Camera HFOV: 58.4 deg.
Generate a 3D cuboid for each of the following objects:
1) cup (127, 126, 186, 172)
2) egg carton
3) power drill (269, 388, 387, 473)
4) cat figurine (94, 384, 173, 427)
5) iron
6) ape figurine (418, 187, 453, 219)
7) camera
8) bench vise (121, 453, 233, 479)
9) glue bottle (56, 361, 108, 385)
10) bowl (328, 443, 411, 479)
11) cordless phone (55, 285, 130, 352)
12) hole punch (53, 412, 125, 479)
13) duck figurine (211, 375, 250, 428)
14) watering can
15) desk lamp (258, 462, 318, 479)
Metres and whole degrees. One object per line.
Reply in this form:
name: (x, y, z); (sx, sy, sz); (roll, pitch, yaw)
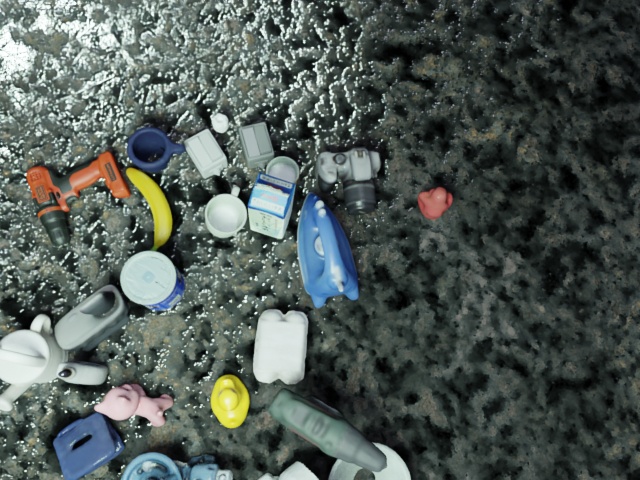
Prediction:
cup: (-0.342, -0.183, 1.222); (0.118, 0.095, 0.092); (-3, 78, -7)
egg carton: (-0.081, 0.219, 1.179); (0.107, 0.069, 0.150); (4, 78, -5)
power drill: (0.010, 0.357, 1.089); (0.229, 0.208, 0.076); (29, 77, 1)
cat figurine: (-0.358, 0.319, 1.104); (0.128, 0.117, 0.067); (17, 77, -2)
iron: (0.011, 0.004, 1.197); (0.119, 0.141, 0.258); (-12, 80, -8)
ape figurine: (0.258, -0.090, 1.269); (0.078, 0.092, 0.076); (22, 77, -1)
camera: (0.069, -0.127, 1.252); (0.143, 0.100, 0.137); (-5, 79, -7)
bench vise: (-0.272, 0.435, 1.036); (0.207, 0.219, 0.121); (-22, 81, -10)
glue bottle: (-0.459, 0.250, 1.078); (0.078, 0.173, 0.037); (13, 77, -3)
bowl: (0.094, 0.487, 1.140); (0.167, 0.074, 0.167); (1, 78, -6)
cordless phone: (-0.450, 0.146, 1.095); (0.148, 0.185, 0.094); (-42, 85, -12)
hole punch: (-0.447, 0.392, 1.092); (0.109, 0.091, 0.101); (-33, 83, -11)
duck figurine: (-0.180, 0.322, 1.139); (0.077, 0.086, 0.104); (-9, 79, -8)
watering can: (-0.549, 0.226, 1.063); (0.101, 0.194, 0.173); (-4, 79, -7)
desk lamp: (-0.080, 0.501, 1.047); (0.203, 0.213, 0.118); (-33, 83, -11)
